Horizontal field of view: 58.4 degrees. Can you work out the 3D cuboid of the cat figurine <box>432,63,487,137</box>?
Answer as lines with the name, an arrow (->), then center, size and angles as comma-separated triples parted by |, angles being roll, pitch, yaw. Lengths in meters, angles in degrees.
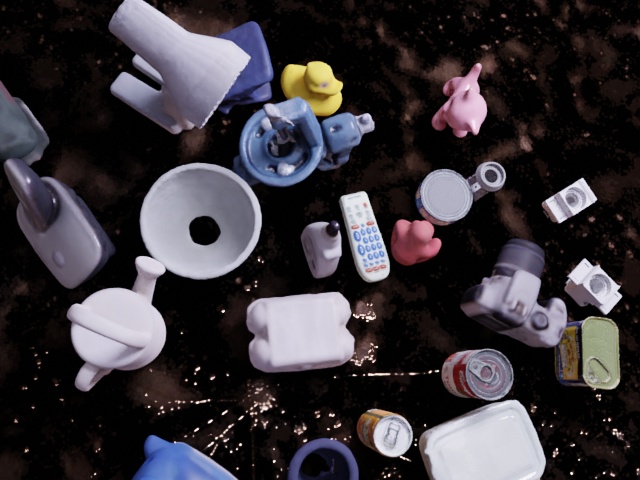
cat figurine -> 0.232, -0.220, 0.912 | 0.067, 0.117, 0.128 | 20, 75, -4

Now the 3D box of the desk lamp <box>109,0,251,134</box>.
desk lamp -> -0.202, -0.231, 0.796 | 0.203, 0.213, 0.118 | 31, 74, 0

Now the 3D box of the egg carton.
egg carton -> -0.027, 0.132, 0.813 | 0.150, 0.069, 0.107 | -5, 78, -10

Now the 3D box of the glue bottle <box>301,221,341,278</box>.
glue bottle -> 0.007, 0.003, 0.795 | 0.037, 0.173, 0.078 | -15, 79, -12

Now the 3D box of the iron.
iron -> -0.135, 0.354, 0.706 | 0.258, 0.141, 0.119 | 32, 74, 0

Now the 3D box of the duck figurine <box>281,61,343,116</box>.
duck figurine -> -0.010, -0.249, 0.897 | 0.104, 0.086, 0.077 | 29, 74, -1

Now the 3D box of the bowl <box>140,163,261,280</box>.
bowl -> -0.169, -0.021, 0.824 | 0.167, 0.074, 0.167 | 2, 77, -8

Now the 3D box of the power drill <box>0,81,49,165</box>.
power drill -> -0.443, -0.187, 0.751 | 0.076, 0.208, 0.229 | -37, 85, -15

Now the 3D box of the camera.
camera -> 0.308, 0.075, 0.863 | 0.143, 0.100, 0.137 | 27, 74, -2

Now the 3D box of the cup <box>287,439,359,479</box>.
cup -> 0.010, 0.316, 0.763 | 0.118, 0.095, 0.092 | 35, 74, 1

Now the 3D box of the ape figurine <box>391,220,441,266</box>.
ape figurine -> 0.145, -0.002, 0.860 | 0.076, 0.092, 0.078 | -40, 85, -15

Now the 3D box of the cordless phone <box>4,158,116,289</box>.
cordless phone -> -0.346, -0.022, 0.739 | 0.094, 0.185, 0.147 | -39, 85, -15

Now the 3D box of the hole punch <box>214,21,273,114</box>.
hole punch -> -0.127, -0.265, 0.880 | 0.101, 0.091, 0.108 | -15, 79, -12

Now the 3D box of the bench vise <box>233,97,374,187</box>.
bench vise -> -0.024, -0.160, 0.805 | 0.208, 0.219, 0.121 | -36, 84, -15

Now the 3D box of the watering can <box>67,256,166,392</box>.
watering can -> -0.255, 0.104, 0.719 | 0.101, 0.194, 0.173 | 6, 76, -7
